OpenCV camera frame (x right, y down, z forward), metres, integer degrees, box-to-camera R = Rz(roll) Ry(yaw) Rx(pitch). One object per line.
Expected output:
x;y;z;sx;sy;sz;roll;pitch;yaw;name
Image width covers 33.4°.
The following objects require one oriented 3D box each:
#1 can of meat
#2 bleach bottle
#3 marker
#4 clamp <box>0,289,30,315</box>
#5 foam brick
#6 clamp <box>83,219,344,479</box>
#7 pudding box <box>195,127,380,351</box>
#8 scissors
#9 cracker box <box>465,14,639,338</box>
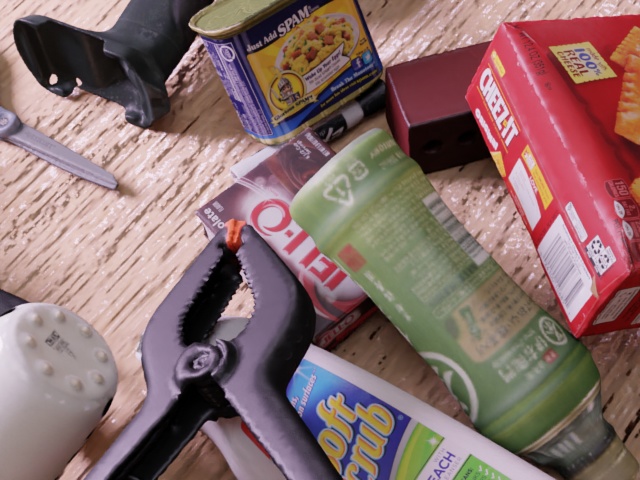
-0.017;-0.120;0.667;0.102;0.084;0.058;-34;31;-15;can of meat
0.004;0.115;0.550;0.251;0.068;0.102;27;69;23;bleach bottle
-0.002;-0.068;0.681;0.121;0.020;0.020;-32;62;-13;marker
-0.248;0.034;0.615;0.171;0.039;0.120;45;69;5;clamp
0.084;-0.082;0.660;0.078;0.053;0.051;-15;60;-2;foam brick
-0.059;0.075;0.518;0.165;0.036;0.210;-18;41;15;clamp
-0.004;0.001;0.629;0.090;0.039;0.114;-38;64;-16;pudding box
-0.210;-0.094;0.721;0.202;0.016;0.096;13;62;13;scissors
0.210;-0.047;0.583;0.213;0.072;0.164;-7;59;-18;cracker box
